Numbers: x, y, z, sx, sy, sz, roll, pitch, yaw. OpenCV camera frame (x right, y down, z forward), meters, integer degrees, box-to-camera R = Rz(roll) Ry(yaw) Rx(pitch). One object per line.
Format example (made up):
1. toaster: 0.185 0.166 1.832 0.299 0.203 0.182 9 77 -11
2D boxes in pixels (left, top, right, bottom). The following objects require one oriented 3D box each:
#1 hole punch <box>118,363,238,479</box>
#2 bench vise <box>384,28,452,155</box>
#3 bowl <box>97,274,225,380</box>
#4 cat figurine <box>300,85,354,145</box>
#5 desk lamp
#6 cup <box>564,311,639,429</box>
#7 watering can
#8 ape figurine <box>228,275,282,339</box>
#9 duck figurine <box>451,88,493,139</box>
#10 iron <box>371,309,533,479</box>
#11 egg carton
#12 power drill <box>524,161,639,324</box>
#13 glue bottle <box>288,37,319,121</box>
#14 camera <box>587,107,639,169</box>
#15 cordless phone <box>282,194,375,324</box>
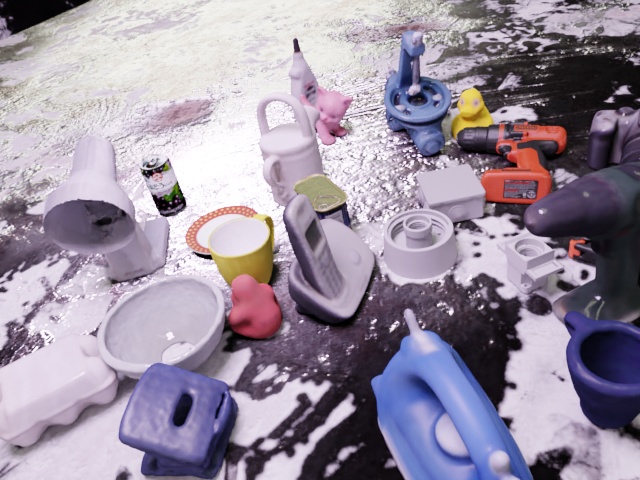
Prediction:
1. hole punch: -0.152 0.196 0.632 0.101 0.091 0.108 -3 39 12
2. bench vise: 0.154 -0.285 1.050 0.122 0.220 0.206 -28 40 -19
3. bowl: -0.196 0.125 0.747 0.167 0.075 0.167 -8 38 6
4. cat figurine: 0.008 -0.259 1.141 0.127 0.118 0.067 23 50 37
5. desk lamp: -0.322 -0.038 0.875 0.118 0.214 0.203 -13 38 -1
6. cup: 0.286 0.136 0.582 0.092 0.095 0.117 -20 38 -10
7. watering can: -0.052 -0.166 0.978 0.100 0.194 0.173 -5 38 9
8. ape figurine: -0.091 0.082 0.758 0.078 0.092 0.075 -31 41 -23
9. duck figurine: 0.283 -0.241 1.068 0.077 0.086 0.105 9 43 26
10. iron: 0.135 0.184 0.526 0.119 0.142 0.257 -20 38 -10
11. egg carton: -0.331 0.183 0.716 0.150 0.069 0.107 -28 40 -19
12. power drill: 0.320 0.008 0.642 0.230 0.209 0.075 -25 39 -16
13. glue bottle: -0.037 -0.342 1.213 0.037 0.173 0.078 16 46 32
14. camera: 0.486 -0.146 0.878 0.142 0.101 0.137 11 44 28
15. cordless phone: 0.007 0.003 0.755 0.094 0.185 0.148 3 41 20
